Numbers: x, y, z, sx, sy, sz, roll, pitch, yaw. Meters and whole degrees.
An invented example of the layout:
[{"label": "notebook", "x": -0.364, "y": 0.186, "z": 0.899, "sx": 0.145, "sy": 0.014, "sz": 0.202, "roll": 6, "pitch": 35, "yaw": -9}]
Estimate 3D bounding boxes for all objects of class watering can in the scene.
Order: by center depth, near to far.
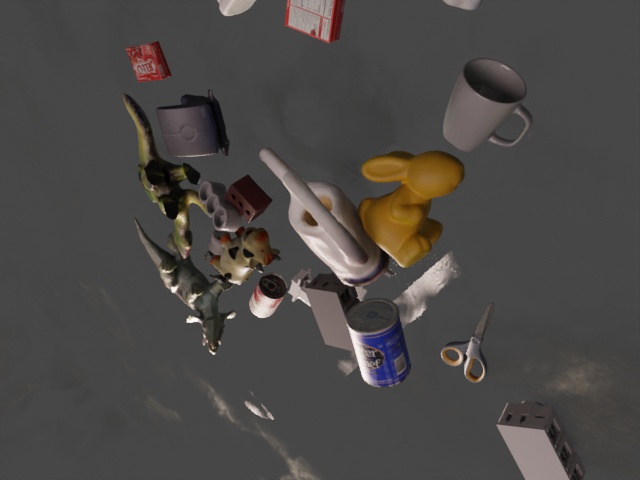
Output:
[{"label": "watering can", "x": 0.003, "y": -0.046, "z": 0.904, "sx": 0.220, "sy": 0.104, "sz": 0.354, "roll": 49, "pitch": -178, "yaw": -35}]

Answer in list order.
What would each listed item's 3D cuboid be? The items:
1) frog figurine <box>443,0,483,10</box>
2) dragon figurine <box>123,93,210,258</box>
[{"label": "frog figurine", "x": 0.176, "y": -0.319, "z": 0.541, "sx": 0.136, "sy": 0.125, "sz": 0.156, "roll": 35, "pitch": 130, "yaw": -13}, {"label": "dragon figurine", "x": -0.390, "y": -0.140, "z": 1.228, "sx": 0.242, "sy": 0.124, "sz": 0.405, "roll": 0, "pitch": 118, "yaw": 52}]
